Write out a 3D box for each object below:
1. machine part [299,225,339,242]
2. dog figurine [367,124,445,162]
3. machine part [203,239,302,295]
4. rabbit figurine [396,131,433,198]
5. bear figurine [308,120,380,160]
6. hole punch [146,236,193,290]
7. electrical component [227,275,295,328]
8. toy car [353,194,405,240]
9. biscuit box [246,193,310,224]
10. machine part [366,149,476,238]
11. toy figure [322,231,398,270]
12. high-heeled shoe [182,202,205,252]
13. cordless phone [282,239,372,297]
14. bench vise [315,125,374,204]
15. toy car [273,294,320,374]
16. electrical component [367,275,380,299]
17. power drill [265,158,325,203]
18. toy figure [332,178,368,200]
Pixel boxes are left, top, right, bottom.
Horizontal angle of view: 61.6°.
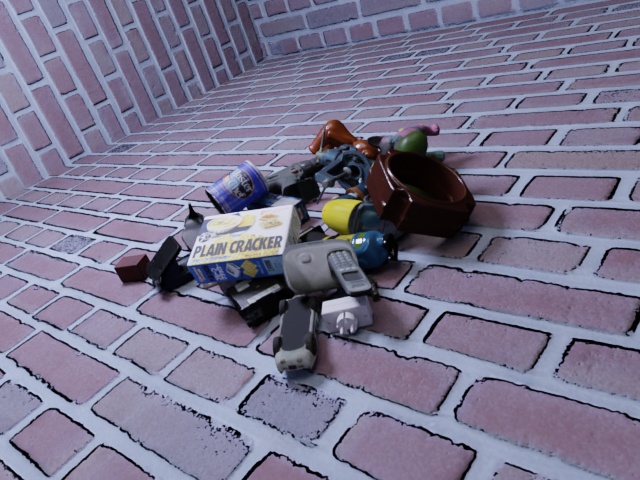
[{"bbox_3d":[-0.003,-0.004,1.271,0.084,0.039,0.139,-29,26,-34],"label":"machine part"},{"bbox_3d":[0.208,-0.241,1.419,0.219,0.108,0.192,-14,12,-26],"label":"dog figurine"},{"bbox_3d":[-0.149,0.058,1.210,0.243,0.079,0.079,-21,28,-4],"label":"machine part"},{"bbox_3d":[0.222,-0.178,1.295,0.159,0.170,0.121,-16,27,5],"label":"rabbit figurine"},{"bbox_3d":[0.085,-0.271,1.622,0.196,0.132,0.120,41,28,13],"label":"bear figurine"},{"bbox_3d":[-0.365,0.067,1.341,0.116,0.092,0.142,-52,37,-3],"label":"hole punch"},{"bbox_3d":[-0.125,0.112,1.118,0.115,0.058,0.134,-25,28,-14],"label":"electrical component"},{"bbox_3d":[0.153,-0.048,1.200,0.103,0.109,0.161,35,44,29],"label":"toy car"},{"bbox_3d":[-0.120,-0.083,1.457,0.059,0.062,0.203,-38,32,-30],"label":"biscuit box"},{"bbox_3d":[0.212,-0.103,1.139,0.201,0.087,0.202,8,41,-18],"label":"machine part"},{"bbox_3d":[0.077,0.023,1.127,0.180,0.082,0.089,-11,8,30],"label":"toy figure"},{"bbox_3d":[-0.318,0.009,1.442,0.086,0.145,0.249,-16,53,-11],"label":"high-heeled shoe"},{"bbox_3d":[0.012,0.071,0.999,0.147,0.088,0.184,-7,22,-12],"label":"cordless phone"},{"bbox_3d":[0.055,-0.193,1.447,0.224,0.128,0.240,30,37,19],"label":"bench vise"},{"bbox_3d":[-0.041,0.163,0.975,0.074,0.056,0.202,-9,26,7],"label":"toy car"},{"bbox_3d":[0.082,0.093,1.058,0.063,0.021,0.094,-20,27,-1],"label":"electrical component"},{"bbox_3d":[-0.062,-0.173,1.566,0.232,0.085,0.207,-22,32,-6],"label":"power drill"},{"bbox_3d":[0.078,-0.101,1.363,0.154,0.064,0.058,-39,24,-31],"label":"toy figure"}]
